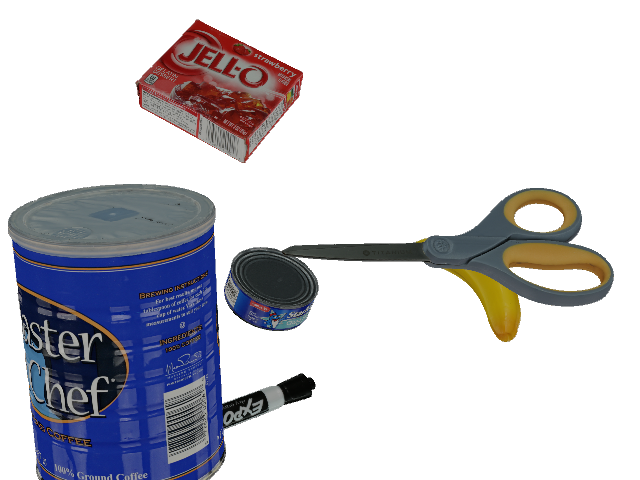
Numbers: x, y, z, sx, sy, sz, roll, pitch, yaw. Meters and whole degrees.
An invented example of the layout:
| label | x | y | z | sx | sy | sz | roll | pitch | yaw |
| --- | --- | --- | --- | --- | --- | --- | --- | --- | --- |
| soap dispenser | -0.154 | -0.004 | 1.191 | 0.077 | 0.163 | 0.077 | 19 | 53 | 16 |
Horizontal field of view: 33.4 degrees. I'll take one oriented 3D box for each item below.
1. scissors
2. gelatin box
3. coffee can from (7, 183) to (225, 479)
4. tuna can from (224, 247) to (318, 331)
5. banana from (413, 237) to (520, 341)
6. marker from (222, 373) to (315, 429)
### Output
| label | x | y | z | sx | sy | sz | roll | pitch | yaw |
| --- | --- | --- | --- | --- | --- | --- | --- | --- | --- |
| scissors | 0.083 | -0.006 | 0.665 | 0.202 | 0.096 | 0.016 | 12 | -40 | 1 |
| gelatin box | -0.068 | -0.103 | 0.726 | 0.089 | 0.073 | 0.030 | 29 | -33 | 12 |
| coffee can | -0.103 | 0.051 | 0.556 | 0.103 | 0.140 | 0.103 | -1 | 19 | 0 |
| tuna can | -0.047 | 0.046 | 1.011 | 0.086 | 0.034 | 0.086 | 14 | 34 | -10 |
| banana | 0.157 | 0.042 | 1.115 | 0.069 | 0.037 | 0.198 | -35 | 39 | -13 |
| marker | -0.057 | 0.121 | 0.760 | 0.120 | 0.020 | 0.020 | -17 | 8 | -26 |
